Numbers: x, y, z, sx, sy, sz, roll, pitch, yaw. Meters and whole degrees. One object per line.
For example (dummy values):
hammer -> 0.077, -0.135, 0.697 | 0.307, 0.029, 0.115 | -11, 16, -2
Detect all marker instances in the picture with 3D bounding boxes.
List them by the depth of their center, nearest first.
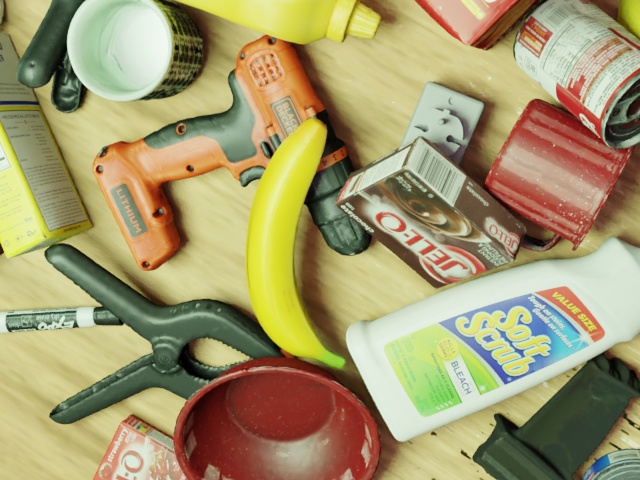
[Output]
marker -> -0.219, 0.066, 0.900 | 0.121, 0.020, 0.020 | -4, 97, 10

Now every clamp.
clamp -> -0.189, -0.180, 0.833 | 0.039, 0.120, 0.171 | 20, 78, -5
clamp -> -0.129, 0.096, 0.872 | 0.210, 0.036, 0.165 | 12, 115, 0

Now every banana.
banana -> -0.023, 0.007, 0.805 | 0.069, 0.037, 0.198 | -8, 108, -10

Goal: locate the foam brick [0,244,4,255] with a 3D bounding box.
foam brick -> -0.292, -0.005, 0.887 | 0.078, 0.051, 0.053 | -35, 89, 12

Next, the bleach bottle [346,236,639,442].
bleach bottle -> 0.153, 0.059, 0.812 | 0.251, 0.068, 0.102 | -27, 94, 10

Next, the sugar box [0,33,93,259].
sugar box -> -0.249, -0.078, 0.848 | 0.048, 0.093, 0.176 | -25, 92, 11

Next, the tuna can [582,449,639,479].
tuna can -> 0.244, 0.207, 0.829 | 0.086, 0.033, 0.086 | 1, 98, 10

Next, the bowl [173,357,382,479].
bowl -> -0.032, 0.146, 0.842 | 0.162, 0.055, 0.162 | 1, 123, 1

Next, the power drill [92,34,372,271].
power drill -> -0.069, -0.045, 0.841 | 0.188, 0.057, 0.184 | -24, 96, 10

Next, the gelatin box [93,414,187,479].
gelatin box -> -0.152, 0.204, 0.900 | 0.073, 0.030, 0.089 | 29, 101, 5

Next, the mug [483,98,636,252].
mug -> 0.169, -0.043, 0.788 | 0.081, 0.093, 0.117 | 29, 130, 10

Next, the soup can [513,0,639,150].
soup can -> 0.191, -0.120, 0.742 | 0.068, 0.068, 0.102 | -48, 53, 12

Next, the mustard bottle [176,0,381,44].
mustard bottle -> -0.046, -0.192, 0.796 | 0.191, 0.096, 0.058 | 21, 125, 3

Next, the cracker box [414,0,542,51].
cracker box -> 0.073, -0.206, 0.713 | 0.072, 0.213, 0.164 | -43, 89, 14

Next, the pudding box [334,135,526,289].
pudding box -> 0.081, -0.017, 0.786 | 0.113, 0.039, 0.090 | 41, 145, -16
